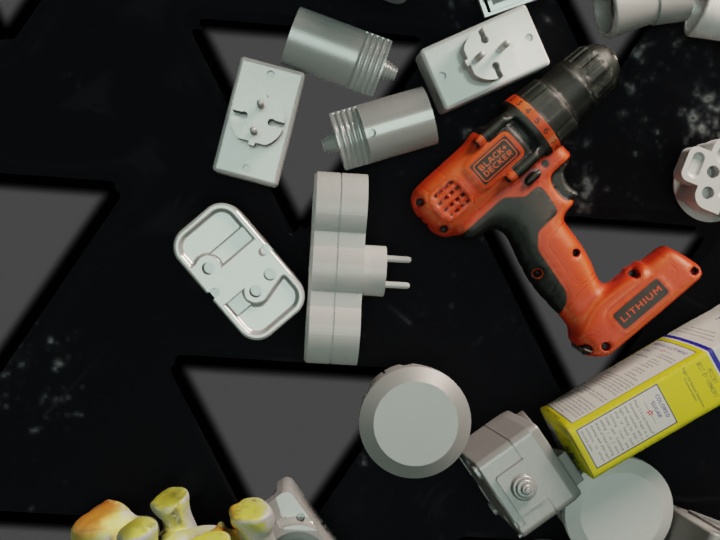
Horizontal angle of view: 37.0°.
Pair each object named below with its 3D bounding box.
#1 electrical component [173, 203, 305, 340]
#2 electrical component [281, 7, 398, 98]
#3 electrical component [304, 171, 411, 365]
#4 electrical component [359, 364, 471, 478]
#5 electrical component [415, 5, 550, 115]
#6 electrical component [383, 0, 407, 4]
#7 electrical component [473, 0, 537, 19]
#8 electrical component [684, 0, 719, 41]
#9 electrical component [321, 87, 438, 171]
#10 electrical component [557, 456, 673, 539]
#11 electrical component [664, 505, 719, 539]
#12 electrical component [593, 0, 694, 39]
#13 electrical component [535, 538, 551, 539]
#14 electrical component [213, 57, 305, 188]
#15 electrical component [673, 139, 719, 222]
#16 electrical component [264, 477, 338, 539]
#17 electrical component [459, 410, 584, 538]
[{"bbox_3d":[-0.085,0.000,0.769,0.054,0.059,0.095,-40,94,-1],"label":"electrical component"},{"bbox_3d":[-0.012,-0.155,0.775,0.081,0.043,0.043,20,91,-4],"label":"electrical component"},{"bbox_3d":[0.000,0.000,0.777,0.074,0.052,0.138,3,92,-4],"label":"electrical component"},{"bbox_3d":[0.038,0.107,0.784,0.080,0.051,0.080,0,92,-3],"label":"electrical component"},{"bbox_3d":[0.089,-0.151,0.764,0.083,0.076,0.047,-24,93,-2],"label":"electrical component"},{"bbox_3d":[-0.005,-0.245,0.765,0.113,0.057,0.078,18,91,-4],"label":"electrical component"},{"bbox_3d":[0.135,-0.240,0.770,0.121,0.063,0.078,-20,93,-2],"label":"electrical component"},{"bbox_3d":[0.273,-0.184,0.789,0.055,0.045,0.045,19,91,-4],"label":"electrical component"},{"bbox_3d":[0.012,-0.101,0.778,0.081,0.043,0.043,-17,93,-2],"label":"electrical component"},{"bbox_3d":[0.184,0.172,0.793,0.080,0.051,0.080,-1,95,-6],"label":"electrical component"},{"bbox_3d":[0.272,0.218,0.773,0.109,0.109,0.056,21,88,-4],"label":"electrical component"},{"bbox_3d":[0.210,-0.196,0.787,0.065,0.044,0.044,-10,93,-8],"label":"electrical component"},{"bbox_3d":[0.140,0.242,0.795,0.080,0.051,0.080,0,92,-3],"label":"electrical component"},{"bbox_3d":[-0.071,-0.104,0.757,0.047,0.076,0.083,15,91,-4],"label":"electrical component"},{"bbox_3d":[0.264,-0.064,0.787,0.078,0.057,0.058,21,91,-4],"label":"electrical component"},{"bbox_3d":[-0.046,0.204,0.781,0.050,0.056,0.089,-36,94,-1],"label":"electrical component"},{"bbox_3d":[0.115,0.142,0.767,0.061,0.096,0.061,-34,94,-5],"label":"electrical component"}]
